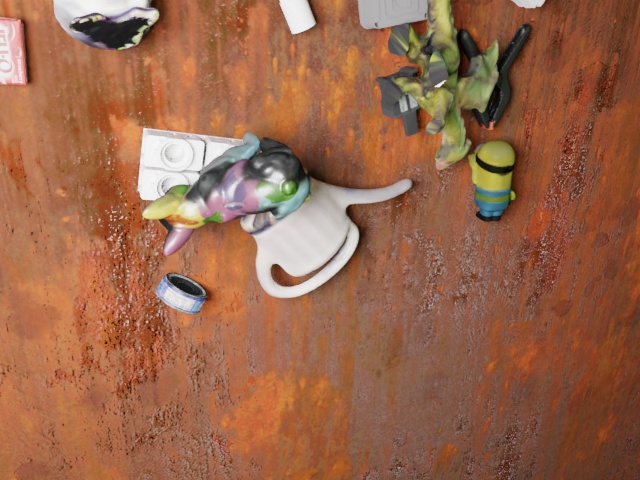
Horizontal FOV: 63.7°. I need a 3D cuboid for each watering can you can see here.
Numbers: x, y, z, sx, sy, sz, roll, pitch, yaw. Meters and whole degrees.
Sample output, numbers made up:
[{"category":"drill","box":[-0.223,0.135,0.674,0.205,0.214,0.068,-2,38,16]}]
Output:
[{"category":"watering can","box":[0.003,-0.048,0.953,0.349,0.105,0.221,-45,121,-5]}]

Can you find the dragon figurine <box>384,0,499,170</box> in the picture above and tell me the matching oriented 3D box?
[{"category":"dragon figurine","box":[0.242,-0.318,0.923,0.244,0.123,0.404,-14,118,-42]}]

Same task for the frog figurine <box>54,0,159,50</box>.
[{"category":"frog figurine","box":[-0.302,-0.352,0.712,0.138,0.121,0.160,-19,82,-7]}]
